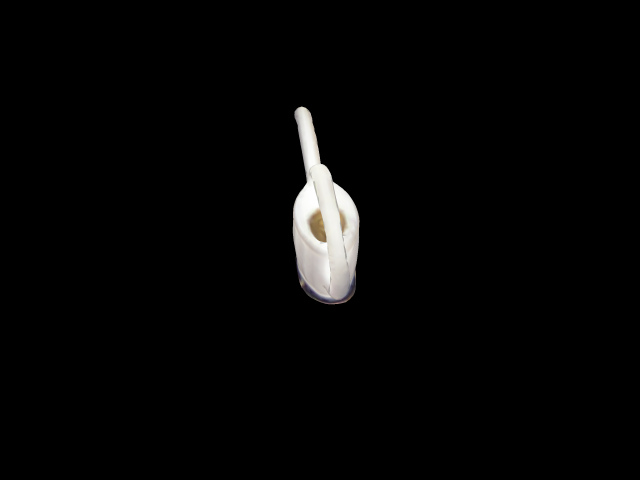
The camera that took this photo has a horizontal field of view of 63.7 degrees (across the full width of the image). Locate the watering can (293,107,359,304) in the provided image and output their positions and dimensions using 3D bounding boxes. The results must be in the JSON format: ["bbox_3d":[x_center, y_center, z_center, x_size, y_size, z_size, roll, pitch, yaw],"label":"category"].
[{"bbox_3d":[0.003,-0.043,0.850,0.104,0.356,0.219,-7,-39,-6],"label":"watering can"}]
